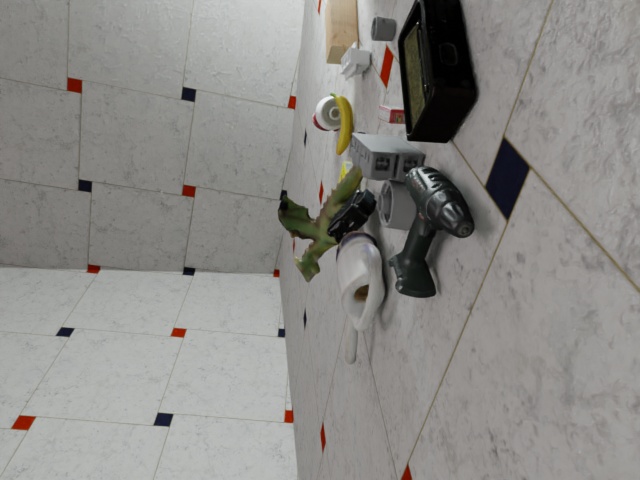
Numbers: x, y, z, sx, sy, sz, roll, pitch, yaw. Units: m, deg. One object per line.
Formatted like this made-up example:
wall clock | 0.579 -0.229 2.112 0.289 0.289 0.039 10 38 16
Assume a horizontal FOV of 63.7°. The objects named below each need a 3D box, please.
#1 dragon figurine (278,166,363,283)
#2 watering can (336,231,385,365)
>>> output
dragon figurine | 0.004 -0.072 1.421 0.124 0.243 0.403 -99 12 -69
watering can | 0.088 0.128 1.241 0.230 0.104 0.339 -96 14 -45
